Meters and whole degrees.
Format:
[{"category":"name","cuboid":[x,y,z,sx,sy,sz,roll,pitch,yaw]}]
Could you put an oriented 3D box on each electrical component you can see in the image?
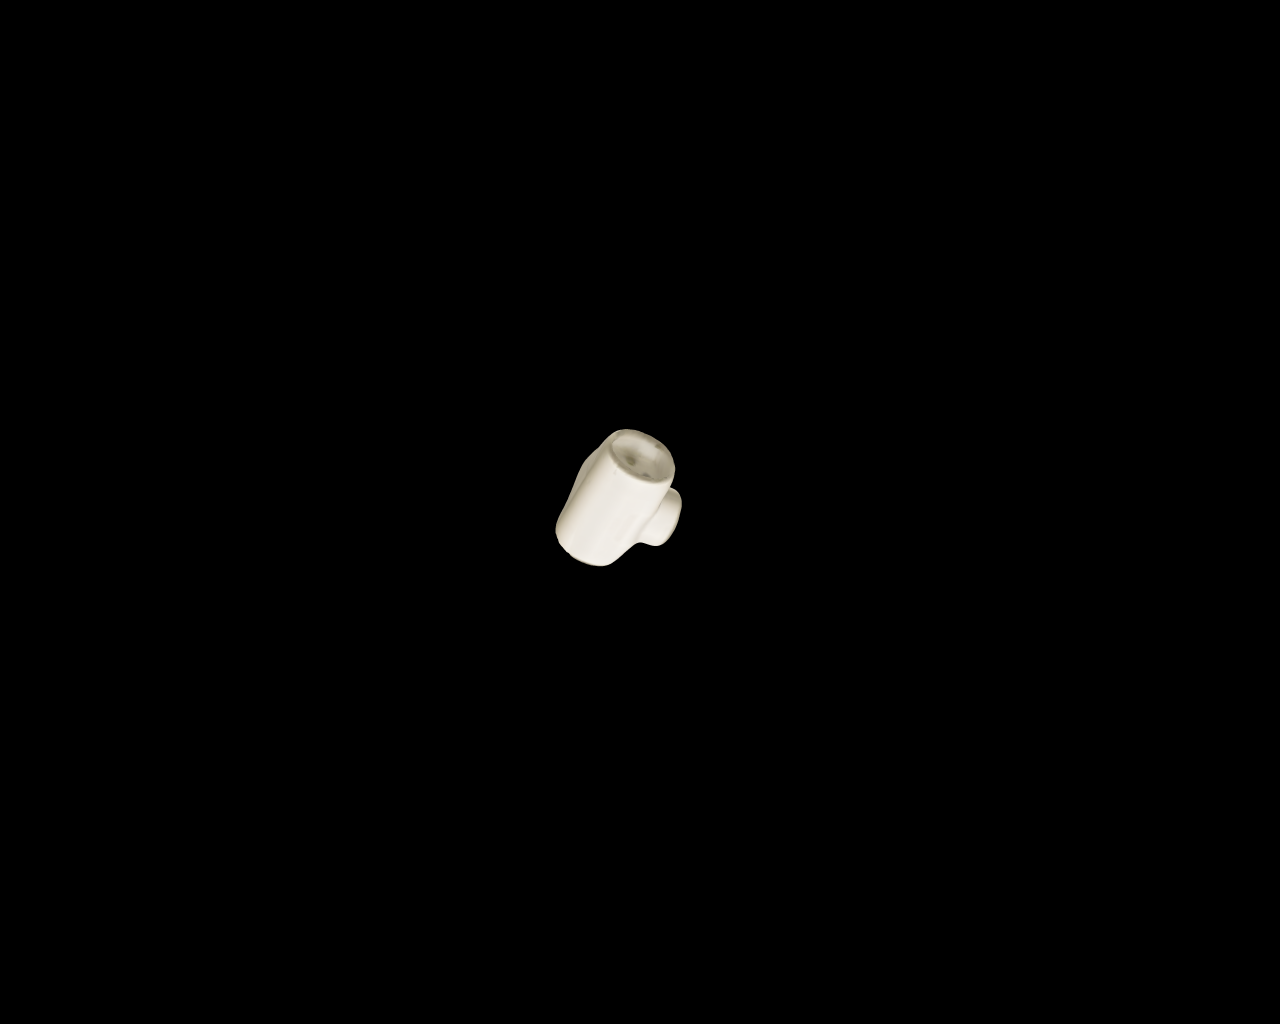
[{"category":"electrical component","cuboid":[0.001,-0.003,0.650,0.079,0.043,0.077,20,-50,-17]}]
